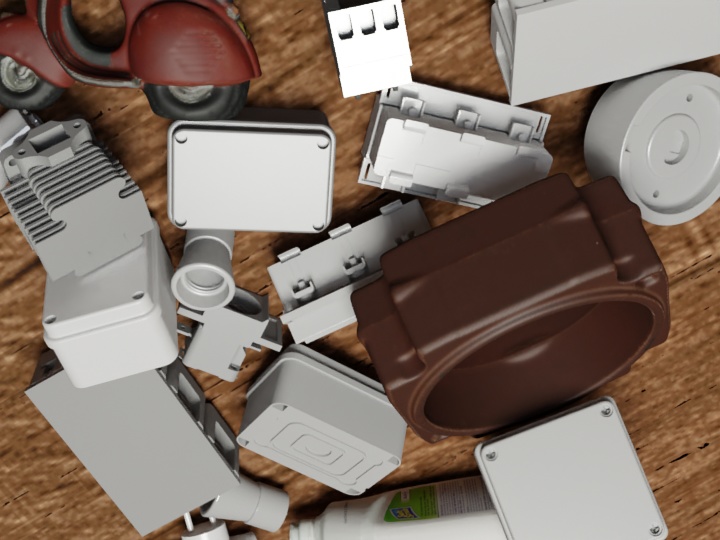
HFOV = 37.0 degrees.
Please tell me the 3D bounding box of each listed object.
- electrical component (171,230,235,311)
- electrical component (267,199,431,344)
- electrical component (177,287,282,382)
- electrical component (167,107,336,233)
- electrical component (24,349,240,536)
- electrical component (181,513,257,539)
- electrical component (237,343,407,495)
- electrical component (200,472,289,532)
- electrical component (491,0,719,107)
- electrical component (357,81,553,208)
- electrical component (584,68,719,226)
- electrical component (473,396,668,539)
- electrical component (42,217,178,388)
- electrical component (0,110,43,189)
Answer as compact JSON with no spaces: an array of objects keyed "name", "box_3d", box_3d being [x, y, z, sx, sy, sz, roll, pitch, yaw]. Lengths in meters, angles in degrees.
[{"name":"electrical component","box_3d":[-0.109,-0.009,0.765,0.044,0.065,0.044,0,132,-1]},{"name":"electrical component","box_3d":[0.000,0.000,0.778,0.121,0.079,0.063,-25,84,5]},{"name":"electrical component","box_3d":[-0.101,0.045,0.803,0.081,0.042,0.063,22,113,-14]},{"name":"electrical component","box_3d":[-0.076,-0.069,0.747,0.113,0.057,0.078,1,113,-7]},{"name":"electrical component","box_3d":[-0.167,0.112,0.812,0.089,0.061,0.150,-29,113,7]},{"name":"electrical component","box_3d":[-0.123,0.229,0.875,0.077,0.044,0.079,-16,94,-15]},{"name":"electrical component","box_3d":[-0.027,0.114,0.817,0.113,0.057,0.078,28,136,-17]},{"name":"electrical component","box_3d":[-0.090,0.186,0.865,0.065,0.044,0.044,23,109,-20]},{"name":"electrical component","box_3d":[0.181,-0.180,0.695,0.186,0.060,0.105,-14,158,0]},{"name":"electrical component","box_3d":[0.068,-0.082,0.754,0.121,0.063,0.078,11,111,-11]},{"name":"electrical component","box_3d":[0.210,-0.092,0.762,0.108,0.060,0.108,-10,114,-23]},{"name":"electrical component","box_3d":[0.152,0.162,0.790,0.109,0.056,0.108,-21,80,-1]},{"name":"electrical component","box_3d":[-0.171,0.016,0.739,0.078,0.113,0.057,-15,130,0]},{"name":"electrical component","box_3d":[-0.244,-0.082,0.734,0.065,0.044,0.044,-39,112,5]}]
